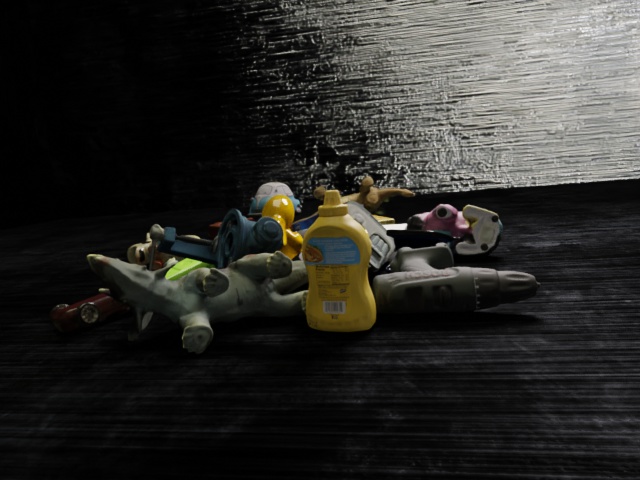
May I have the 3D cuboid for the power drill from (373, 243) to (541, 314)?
[{"bbox_3d":[0.195,0.063,0.839,0.232,0.085,0.207,-7,16,3],"label":"power drill"}]

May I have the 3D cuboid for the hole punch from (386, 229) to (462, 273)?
[{"bbox_3d":[0.196,0.026,1.052,0.142,0.092,0.115,-1,-2,34],"label":"hole punch"}]

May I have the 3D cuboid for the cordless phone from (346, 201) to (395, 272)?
[{"bbox_3d":[0.076,0.003,1.084,0.088,0.146,0.184,-45,0,17],"label":"cordless phone"}]

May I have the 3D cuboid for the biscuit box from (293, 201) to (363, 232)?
[{"bbox_3d":[0.022,-0.038,1.408,0.203,0.059,0.062,-22,-21,36],"label":"biscuit box"}]

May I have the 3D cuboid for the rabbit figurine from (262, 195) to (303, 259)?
[{"bbox_3d":[-0.092,-0.007,1.121,0.122,0.173,0.162,2,6,22],"label":"rabbit figurine"}]

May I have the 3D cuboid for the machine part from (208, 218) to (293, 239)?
[{"bbox_3d":[-0.193,-0.011,1.505,0.201,0.087,0.201,-9,10,-37],"label":"machine part"}]

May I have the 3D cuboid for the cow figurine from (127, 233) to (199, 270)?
[{"bbox_3d":[-0.395,0.026,1.370,0.195,0.085,0.127,-8,14,0],"label":"cow figurine"}]

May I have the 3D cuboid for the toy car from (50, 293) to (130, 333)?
[{"bbox_3d":[-0.351,0.106,0.906,0.089,0.053,0.202,-12,7,33],"label":"toy car"}]

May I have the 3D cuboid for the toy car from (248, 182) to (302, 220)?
[{"bbox_3d":[-0.125,-0.111,1.504,0.109,0.102,0.161,3,13,38],"label":"toy car"}]

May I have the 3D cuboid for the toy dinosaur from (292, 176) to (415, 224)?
[{"bbox_3d":[0.063,-0.085,1.633,0.472,0.105,0.198,-11,-22,23],"label":"toy dinosaur"}]

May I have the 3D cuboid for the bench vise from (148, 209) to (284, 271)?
[{"bbox_3d":[-0.181,0.019,0.938,0.240,0.129,0.223,12,-24,-28],"label":"bench vise"}]

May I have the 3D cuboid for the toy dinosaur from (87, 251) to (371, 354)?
[{"bbox_3d":[-0.133,0.075,0.812,0.405,0.131,0.192,-3,6,-35],"label":"toy dinosaur"}]

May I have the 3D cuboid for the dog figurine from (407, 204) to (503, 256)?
[{"bbox_3d":[0.299,-0.023,1.228,0.192,0.108,0.219,6,2,3],"label":"dog figurine"}]

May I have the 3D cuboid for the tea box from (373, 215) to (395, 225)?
[{"bbox_3d":[0.132,-0.028,1.482,0.098,0.068,0.170,-8,10,-14],"label":"tea box"}]

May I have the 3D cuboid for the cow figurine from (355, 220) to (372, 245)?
[{"bbox_3d":[0.051,0.011,0.948,0.098,0.068,0.167,17,22,-12],"label":"cow figurine"}]

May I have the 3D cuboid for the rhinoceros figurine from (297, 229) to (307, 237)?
[{"bbox_3d":[-0.003,-0.004,1.239,0.190,0.073,0.112,-20,14,5],"label":"rhinoceros figurine"}]

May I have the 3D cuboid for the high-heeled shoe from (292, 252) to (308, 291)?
[{"bbox_3d":[-0.026,0.048,1.048,0.145,0.086,0.249,-15,7,-10],"label":"high-heeled shoe"}]
